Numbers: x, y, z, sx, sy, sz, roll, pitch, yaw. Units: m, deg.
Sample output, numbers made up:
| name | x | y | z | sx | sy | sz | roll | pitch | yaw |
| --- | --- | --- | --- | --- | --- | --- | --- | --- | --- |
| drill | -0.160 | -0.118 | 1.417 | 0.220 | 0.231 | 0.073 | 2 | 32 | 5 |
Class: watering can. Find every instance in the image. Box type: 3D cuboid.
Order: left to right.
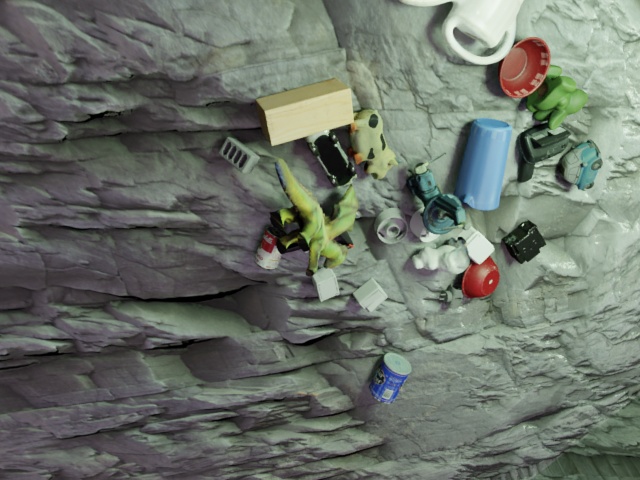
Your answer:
| name | x | y | z | sx | sy | sz | roll | pitch | yaw |
| --- | --- | --- | --- | --- | --- | --- | --- | --- | --- |
| watering can | 0.360 | -0.561 | 1.219 | 0.345 | 0.106 | 0.222 | 22 | 108 | -32 |

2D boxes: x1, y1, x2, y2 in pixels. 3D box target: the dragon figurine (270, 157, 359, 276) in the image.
| name | x | y | z | sx | sy | sz | roll | pitch | yaw |
| --- | --- | --- | --- | --- | --- | --- | --- | --- | --- |
| dragon figurine | 0.004 | -0.067 | 1.326 | 0.246 | 0.123 | 0.401 | -35 | 135 | -35 |

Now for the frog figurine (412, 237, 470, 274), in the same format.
| name | x | y | z | sx | sy | sz | roll | pitch | yaw |
| --- | --- | --- | --- | --- | --- | --- | --- | --- | --- |
| frog figurine | 0.372 | 0.064 | 1.581 | 0.160 | 0.139 | 0.121 | -29 | 110 | -6 |
